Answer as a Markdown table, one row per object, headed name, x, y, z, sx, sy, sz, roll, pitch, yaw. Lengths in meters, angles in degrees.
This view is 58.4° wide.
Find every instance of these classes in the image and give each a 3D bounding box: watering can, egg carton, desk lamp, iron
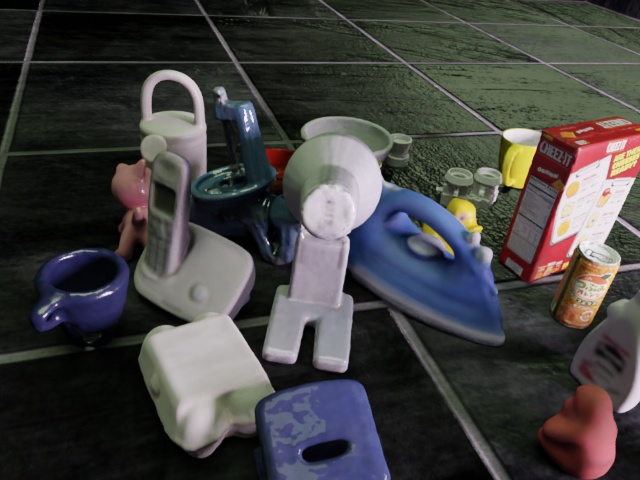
| name | x | y | z | sx | sy | sz | roll | pitch | yaw |
| --- | --- | --- | --- | --- | --- | --- | --- | --- | --- |
| watering can | -0.222 | -0.158 | 0.872 | 0.101 | 0.194 | 0.172 | -5 | 35 | -17 |
| egg carton | -0.114 | 0.136 | 0.563 | 0.107 | 0.069 | 0.150 | -15 | 39 | -29 |
| desk lamp | 0.006 | 0.002 | 0.656 | 0.118 | 0.214 | 0.203 | 7 | 33 | 0 |
| iron | 0.141 | 0.012 | 0.732 | 0.119 | 0.141 | 0.257 | -25 | 45 | -38 |

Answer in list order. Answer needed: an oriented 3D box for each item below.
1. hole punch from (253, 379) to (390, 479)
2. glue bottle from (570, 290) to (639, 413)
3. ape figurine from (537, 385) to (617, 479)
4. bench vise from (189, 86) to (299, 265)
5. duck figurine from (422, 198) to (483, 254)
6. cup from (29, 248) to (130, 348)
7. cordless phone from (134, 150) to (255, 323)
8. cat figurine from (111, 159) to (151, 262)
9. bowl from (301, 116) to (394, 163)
| name | x | y | z | sx | sy | sz | roll | pitch | yaw |
| --- | --- | --- | --- | --- | --- | --- | --- | --- | --- |
| hole punch | 0.002 | 0.185 | 0.493 | 0.109 | 0.091 | 0.101 | -7 | 36 | -20 |
| glue bottle | 0.328 | 0.100 | 0.606 | 0.037 | 0.173 | 0.078 | -15 | 39 | -29 |
| ape figurine | 0.254 | 0.177 | 0.551 | 0.078 | 0.092 | 0.076 | 3 | 34 | -6 |
| bench vise | -0.081 | -0.089 | 0.771 | 0.207 | 0.220 | 0.121 | 9 | 34 | 3 |
| duck figurine | 0.199 | -0.022 | 0.844 | 0.078 | 0.086 | 0.104 | -12 | 38 | -26 |
| cup | -0.253 | 0.076 | 0.605 | 0.091 | 0.095 | 0.118 | 15 | 34 | 12 |
| cordless phone | -0.145 | 0.000 | 0.658 | 0.147 | 0.185 | 0.094 | 22 | 36 | 21 |
| cat figurine | -0.247 | -0.050 | 0.774 | 0.067 | 0.118 | 0.127 | -4 | 35 | -16 |
| bowl | 0.045 | -0.158 | 1.030 | 0.167 | 0.075 | 0.167 | 5 | 34 | -3 |
